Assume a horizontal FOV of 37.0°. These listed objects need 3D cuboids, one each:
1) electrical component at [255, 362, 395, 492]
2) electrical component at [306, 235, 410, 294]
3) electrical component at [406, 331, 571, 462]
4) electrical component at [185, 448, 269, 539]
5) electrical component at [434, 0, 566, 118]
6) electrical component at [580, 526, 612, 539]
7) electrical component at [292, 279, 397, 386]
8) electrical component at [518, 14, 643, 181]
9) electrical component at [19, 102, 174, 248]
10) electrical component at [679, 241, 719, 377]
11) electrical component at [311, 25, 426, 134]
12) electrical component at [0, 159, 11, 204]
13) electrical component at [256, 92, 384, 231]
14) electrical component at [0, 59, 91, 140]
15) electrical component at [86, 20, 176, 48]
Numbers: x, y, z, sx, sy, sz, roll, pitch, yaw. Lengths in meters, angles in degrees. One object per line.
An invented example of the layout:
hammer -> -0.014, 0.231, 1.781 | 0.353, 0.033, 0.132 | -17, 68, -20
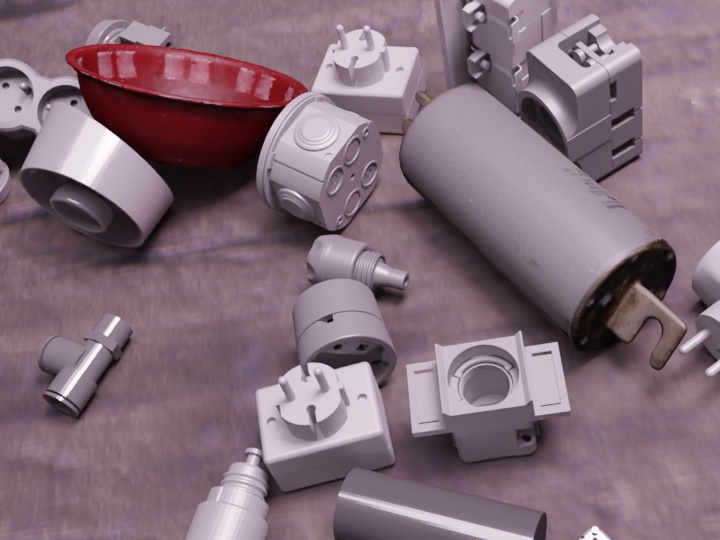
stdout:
electrical component -> -0.023, 0.075, 0.577 | 0.066, 0.076, 0.047 | -15, 52, 3
electrical component -> 0.000, 0.000, 0.656 | 0.061, 0.035, 0.035 | 14, 59, 21
electrical component -> 0.068, 0.069, 0.567 | 0.081, 0.063, 0.042 | -9, 52, 8
electrical component -> -0.067, 0.132, 0.570 | 0.040, 0.040, 0.078 | 6, 56, 19
electrical component -> 0.093, -0.146, 0.685 | 0.079, 0.121, 0.063 | -40, 57, -16
electrical component -> 0.117, 0.175, 0.481 | 0.062, 0.061, 0.096 | -39, 62, -15
electrical component -> -0.011, 0.038, 0.618 | 0.055, 0.055, 0.047 | -17, 48, 1
electrical component -> 0.135, -0.099, 0.659 | 0.056, 0.089, 0.050 | -31, 52, -9
electrical component -> -0.171, -0.061, 0.707 | 0.099, 0.099, 0.064 | 14, 65, 24
electrical component -> 0.208, 0.028, 0.574 | 0.079, 0.043, 0.077 | -34, 53, -12
electrical component -> 0.003, -0.136, 0.729 | 0.066, 0.076, 0.047 | 6, 56, 19
electrical component -> -0.282, -0.073, 0.770 | 0.066, 0.055, 0.048 | 14, 59, 23
electrical component -> -0.025, -0.068, 0.685 | 0.051, 0.080, 0.080 | 26, 64, 23
electrical component -> -0.250, -0.122, 0.791 | 0.138, 0.074, 0.052 | 17, 87, -2
electrical component -> -0.174, -0.161, 0.814 | 0.055, 0.048, 0.066 | 25, 64, 21
